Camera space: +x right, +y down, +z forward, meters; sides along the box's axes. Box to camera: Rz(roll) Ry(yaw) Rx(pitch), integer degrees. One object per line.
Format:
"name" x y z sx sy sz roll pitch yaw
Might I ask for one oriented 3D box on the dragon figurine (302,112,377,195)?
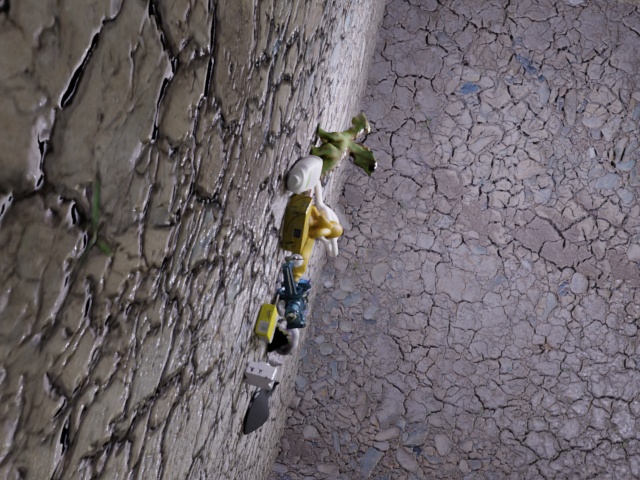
"dragon figurine" 0.087 -0.298 1.833 0.120 0.243 0.419 104 0 -62

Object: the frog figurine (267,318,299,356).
"frog figurine" -0.126 0.360 1.948 0.159 0.122 0.138 3 81 -74

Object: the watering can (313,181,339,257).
"watering can" 0.006 -0.103 2.048 0.225 0.104 0.345 -153 -132 -75
